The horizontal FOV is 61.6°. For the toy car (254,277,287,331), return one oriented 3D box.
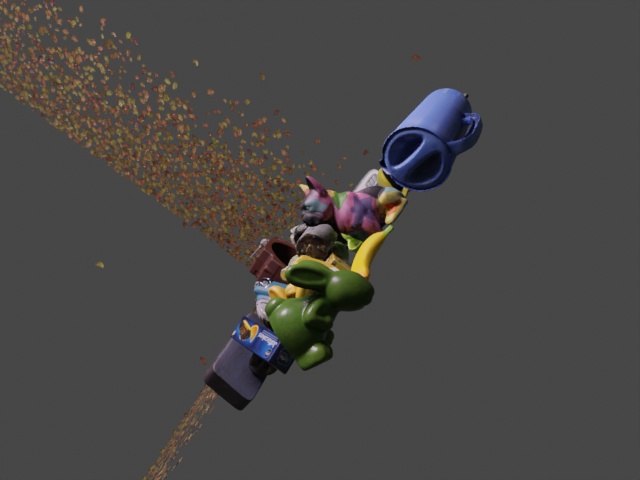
[{"bbox_3d":[-0.087,0.155,1.215,0.109,0.162,0.103,81,-150,-47],"label":"toy car"}]

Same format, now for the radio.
[{"bbox_3d":[-0.189,0.303,1.379,0.073,0.131,0.230,-49,6,40],"label":"radio"}]

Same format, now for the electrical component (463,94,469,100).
[{"bbox_3d":[0.336,-0.327,1.387,0.078,0.045,0.102,5,57,52],"label":"electrical component"}]

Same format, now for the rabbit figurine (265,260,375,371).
[{"bbox_3d":[0.005,0.104,0.901,0.170,0.159,0.121,-37,-4,9],"label":"rabbit figurine"}]

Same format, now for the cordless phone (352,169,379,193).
[{"bbox_3d":[0.142,-0.112,1.515,0.146,0.089,0.184,-52,8,16],"label":"cordless phone"}]

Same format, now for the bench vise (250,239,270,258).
[{"bbox_3d":[-0.091,0.066,1.683,0.129,0.240,0.224,-49,20,10],"label":"bench vise"}]

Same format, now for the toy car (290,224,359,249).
[{"bbox_3d":[0.015,-0.011,1.452,0.202,0.073,0.056,-5,28,21],"label":"toy car"}]

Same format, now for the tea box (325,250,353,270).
[{"bbox_3d":[0.027,0.086,1.192,0.098,0.068,0.169,-54,4,6],"label":"tea box"}]

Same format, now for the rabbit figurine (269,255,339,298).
[{"bbox_3d":[-0.032,0.126,1.042,0.122,0.163,0.173,-5,-69,-40],"label":"rabbit figurine"}]

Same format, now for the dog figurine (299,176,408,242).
[{"bbox_3d":[0.061,-0.083,1.193,0.191,0.219,0.108,-55,7,-14],"label":"dog figurine"}]

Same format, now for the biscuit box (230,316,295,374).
[{"bbox_3d":[-0.126,0.231,1.205,0.203,0.059,0.063,13,65,56],"label":"biscuit box"}]

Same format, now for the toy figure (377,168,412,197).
[{"bbox_3d":[0.207,-0.179,1.245,0.180,0.089,0.082,-53,-4,34],"label":"toy figure"}]

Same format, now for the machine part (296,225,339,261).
[{"bbox_3d":[-0.003,-0.004,1.288,0.079,0.079,0.243,-52,1,22],"label":"machine part"}]

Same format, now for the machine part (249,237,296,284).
[{"bbox_3d":[-0.078,0.090,1.433,0.087,0.201,0.201,-55,4,13],"label":"machine part"}]

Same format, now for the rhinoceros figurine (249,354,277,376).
[{"bbox_3d":[-0.103,0.250,1.331,0.190,0.073,0.112,-57,-5,-23],"label":"rhinoceros figurine"}]
